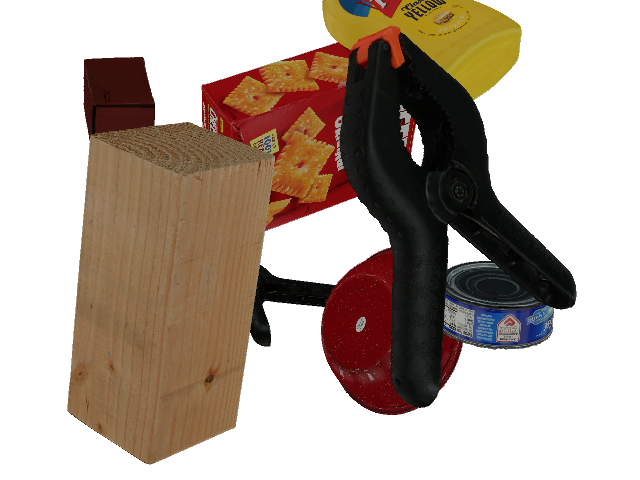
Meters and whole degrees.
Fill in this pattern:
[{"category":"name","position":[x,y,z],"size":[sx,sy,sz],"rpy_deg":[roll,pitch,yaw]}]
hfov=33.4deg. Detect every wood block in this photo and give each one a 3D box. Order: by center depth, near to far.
[{"category":"wood block","position":[-0.104,0.033,0.730],"size":[0.090,0.206,0.090],"rpy_deg":[24,24,34]}]

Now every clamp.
[{"category":"clamp","position":[0.050,-0.011,0.499],"size":[0.120,0.171,0.039],"rpy_deg":[-39,13,-37]},{"category":"clamp","position":[-0.081,0.060,1.210],"size":[0.210,0.036,0.164],"rpy_deg":[18,23,30]}]

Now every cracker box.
[{"category":"cracker box","position":[-0.008,-0.102,1.052],"size":[0.213,0.164,0.072],"rpy_deg":[-21,53,-22]}]

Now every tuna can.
[{"category":"tuna can","position":[0.128,0.045,0.780],"size":[0.086,0.034,0.086],"rpy_deg":[1,22,-1]}]

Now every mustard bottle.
[{"category":"mustard bottle","position":[0.059,-0.179,0.841],"size":[0.096,0.058,0.192],"rpy_deg":[-35,56,-21]}]

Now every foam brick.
[{"category":"foam brick","position":[-0.171,-0.113,0.900],"size":[0.053,0.051,0.078],"rpy_deg":[-3,40,-15]}]

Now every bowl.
[{"category":"bowl","position":[0.053,0.080,0.995],"size":[0.162,0.162,0.055],"rpy_deg":[0,-11,43]}]
